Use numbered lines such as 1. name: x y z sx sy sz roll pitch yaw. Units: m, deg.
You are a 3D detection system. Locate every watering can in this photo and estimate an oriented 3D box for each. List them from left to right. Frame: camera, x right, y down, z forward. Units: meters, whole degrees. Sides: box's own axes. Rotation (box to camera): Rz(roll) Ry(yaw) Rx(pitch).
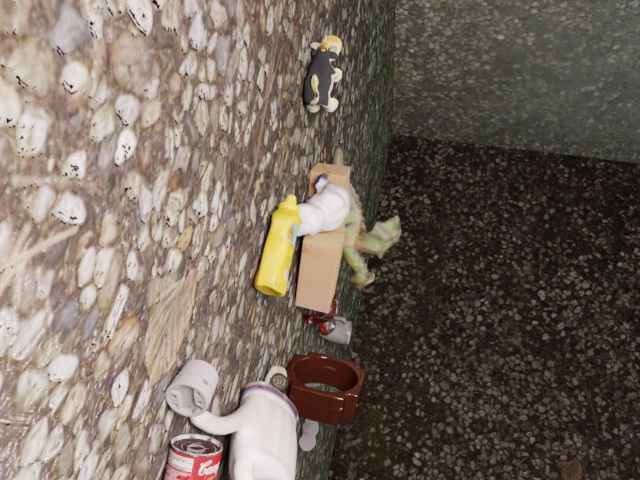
1. watering can: -0.110 0.332 0.867 0.229 0.104 0.341 -90 160 -61

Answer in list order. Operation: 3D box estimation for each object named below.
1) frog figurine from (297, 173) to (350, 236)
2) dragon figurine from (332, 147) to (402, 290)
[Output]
1. frog figurine: 0.004 -0.059 1.173 0.135 0.122 0.163 -41 -162 28
2. dragon figurine: 0.120 -0.051 1.506 0.123 0.243 0.406 -28 129 -71
